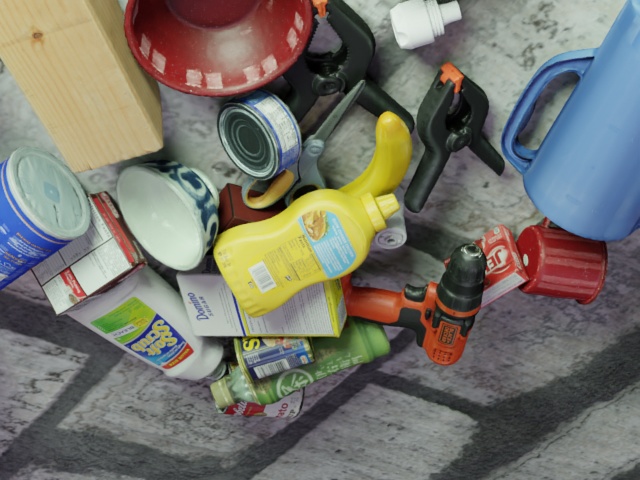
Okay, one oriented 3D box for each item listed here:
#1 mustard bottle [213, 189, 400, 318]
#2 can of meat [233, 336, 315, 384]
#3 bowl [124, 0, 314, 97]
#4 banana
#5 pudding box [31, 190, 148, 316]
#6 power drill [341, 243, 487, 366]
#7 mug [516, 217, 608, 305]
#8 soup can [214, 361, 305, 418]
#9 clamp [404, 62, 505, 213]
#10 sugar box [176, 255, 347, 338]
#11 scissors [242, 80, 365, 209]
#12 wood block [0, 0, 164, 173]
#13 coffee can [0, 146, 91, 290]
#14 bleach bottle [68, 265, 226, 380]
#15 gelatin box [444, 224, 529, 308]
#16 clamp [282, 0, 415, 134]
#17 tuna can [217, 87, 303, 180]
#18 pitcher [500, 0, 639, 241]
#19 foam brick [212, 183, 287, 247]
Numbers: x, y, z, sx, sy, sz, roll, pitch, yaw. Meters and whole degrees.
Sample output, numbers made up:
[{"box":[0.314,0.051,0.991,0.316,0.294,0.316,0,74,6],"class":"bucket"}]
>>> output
[{"box":[-0.007,0.001,1.097,0.191,0.058,0.096,-25,116,5],"class":"mustard bottle"},{"box":[-0.057,0.109,1.256,0.084,0.102,0.057,-17,138,3],"class":"can of meat"},{"box":[-0.089,-0.202,0.924,0.162,0.055,0.162,-7,139,-6],"class":"bowl"},{"box":[0.054,-0.070,1.096,0.069,0.037,0.198,-2,155,-26],"class":"banana"},{"box":[-0.247,0.015,1.110,0.114,0.090,0.039,-32,175,20],"class":"pudding box"},{"box":[0.089,0.055,1.204,0.188,0.057,0.184,17,135,10],"class":"power drill"},{"box":[0.280,0.015,1.247,0.081,0.093,0.117,7,106,-13],"class":"mug"},{"box":[-0.078,0.193,1.372,0.102,0.068,0.069,7,136,-22],"class":"soup can"},{"box":[0.128,-0.101,1.093,0.120,0.039,0.171,-34,137,-11],"class":"clamp"},{"box":[-0.064,0.062,1.194,0.176,0.048,0.093,1,127,17],"class":"sugar box"},{"box":[0.004,-0.083,1.069,0.096,0.016,0.202,26,132,-37],"class":"scissors"},{"box":[-0.212,-0.165,0.912,0.091,0.090,0.206,-15,140,5],"class":"wood block"},{"box":[-0.312,-0.013,1.052,0.140,0.103,0.102,-32,136,22],"class":"coffee can"},{"box":[-0.183,0.100,1.246,0.103,0.068,0.250,-28,139,16],"class":"bleach bottle"},{"box":[0.193,0.035,1.250,0.089,0.073,0.030,-35,133,26],"class":"gelatin box"},{"box":[-0.002,-0.152,1.017,0.164,0.036,0.210,-15,143,3],"class":"clamp"},{"box":[-0.059,-0.101,1.023,0.033,0.086,0.086,-36,153,-34],"class":"tuna can"},{"box":[0.296,-0.130,1.056,0.149,0.145,0.243,-6,137,-26],"class":"pitcher"},{"box":[-0.074,-0.018,1.142,0.078,0.051,0.053,16,131,-29],"class":"foam brick"}]
